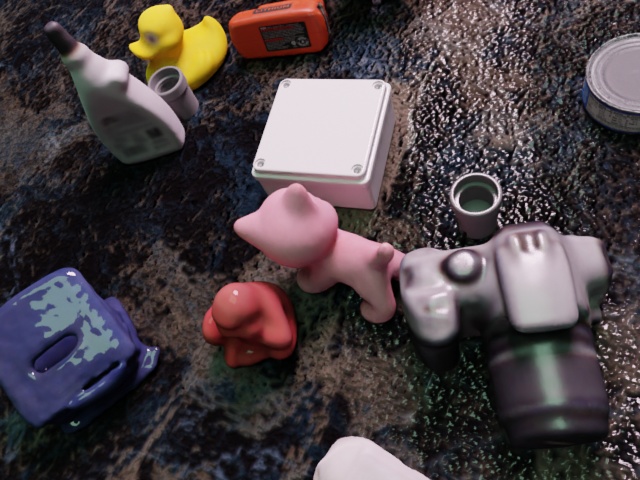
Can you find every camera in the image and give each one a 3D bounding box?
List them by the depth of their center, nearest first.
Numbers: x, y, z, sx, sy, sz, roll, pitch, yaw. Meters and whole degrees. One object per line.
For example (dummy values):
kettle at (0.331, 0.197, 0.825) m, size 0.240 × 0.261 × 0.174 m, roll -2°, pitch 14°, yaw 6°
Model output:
camera at (0.129, 0.066, 0.387) m, size 0.143 × 0.101 × 0.137 m, roll -9°, pitch 61°, yaw 12°

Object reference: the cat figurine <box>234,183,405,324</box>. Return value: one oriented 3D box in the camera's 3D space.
cat figurine at (0.004, 0.002, 0.446) m, size 0.127 × 0.118 × 0.067 m, roll 18°, pitch 70°, yaw 24°

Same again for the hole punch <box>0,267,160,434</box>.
hole punch at (-0.209, 0.092, 0.476) m, size 0.109 × 0.091 × 0.101 m, roll -39°, pitch 60°, yaw -6°

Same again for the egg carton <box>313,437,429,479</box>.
egg carton at (0.049, 0.202, 0.358) m, size 0.150 × 0.069 × 0.107 m, roll 26°, pitch 73°, yaw 26°

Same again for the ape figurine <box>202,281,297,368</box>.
ape figurine at (-0.057, 0.061, 0.448) m, size 0.077 × 0.092 × 0.076 m, roll 25°, pitch 73°, yaw 26°

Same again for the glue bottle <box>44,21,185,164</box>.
glue bottle at (-0.199, -0.139, 0.545) m, size 0.078 × 0.173 × 0.037 m, roll -14°, pitch 60°, yaw 9°

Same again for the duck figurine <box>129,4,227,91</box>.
duck figurine at (-0.158, -0.218, 0.624) m, size 0.104 × 0.086 × 0.077 m, roll -36°, pitch 60°, yaw -4°
